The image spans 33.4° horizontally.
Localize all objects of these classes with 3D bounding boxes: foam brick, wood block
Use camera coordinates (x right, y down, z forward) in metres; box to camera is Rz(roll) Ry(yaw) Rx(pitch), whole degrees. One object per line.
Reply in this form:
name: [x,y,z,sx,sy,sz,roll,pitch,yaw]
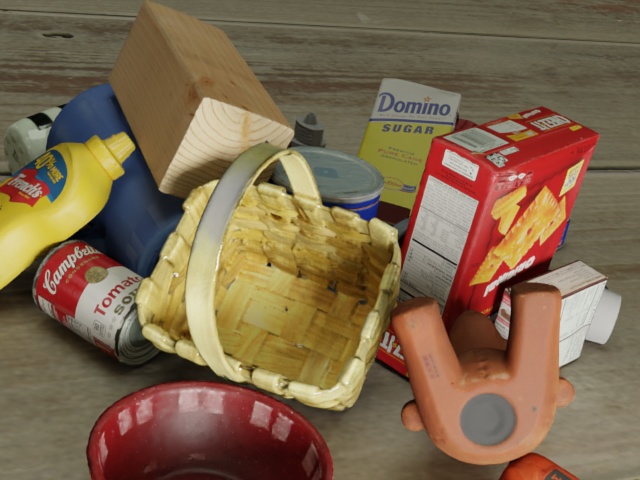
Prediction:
foam brick: [0.048,-0.010,1.089,0.078,0.051,0.053,15,26,10]
wood block: [-0.111,-0.121,0.943,0.090,0.091,0.206,17,25,-33]

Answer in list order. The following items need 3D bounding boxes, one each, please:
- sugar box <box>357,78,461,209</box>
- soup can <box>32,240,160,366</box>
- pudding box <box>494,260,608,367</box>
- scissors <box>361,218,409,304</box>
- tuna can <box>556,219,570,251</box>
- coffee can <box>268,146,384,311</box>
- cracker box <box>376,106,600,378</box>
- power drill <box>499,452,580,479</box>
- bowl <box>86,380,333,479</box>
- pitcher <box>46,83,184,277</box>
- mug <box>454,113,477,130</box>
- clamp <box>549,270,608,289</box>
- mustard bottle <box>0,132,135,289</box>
sugar box: [0.089,-0.090,1.164,0.093,0.048,0.176,14,67,7]
soup can: [-0.175,0.051,0.870,0.102,0.068,0.068,27,31,29]
pudding box: [0.197,0.074,0.936,0.113,0.090,0.039,-18,39,-42]
scissors: [0.026,0.038,0.908,0.201,0.096,0.016,-18,41,-29]
tuna can: [0.236,-0.021,1.199,0.086,0.034,0.086,8,27,-4]
coffee can: [-0.006,0.001,0.947,0.102,0.140,0.103,9,27,-4]
cracker box: [0.142,0.005,0.912,0.072,0.214,0.163,33,34,32]
power drill: [0.122,0.214,0.670,0.187,0.057,0.185,-15,36,-41]
bowl: [-0.074,0.161,0.705,0.162,0.055,0.162,8,27,-4]
pitcher: [-0.168,-0.034,0.989,0.144,0.149,0.243,26,16,-41]
mug: [0.156,-0.108,1.255,0.093,0.117,0.081,-5,17,18]
clamp: [0.193,0.027,1.084,0.171,0.039,0.120,3,24,-13]
mustard bottle: [-0.238,-0.029,0.904,0.191,0.058,0.096,-37,38,-7]
